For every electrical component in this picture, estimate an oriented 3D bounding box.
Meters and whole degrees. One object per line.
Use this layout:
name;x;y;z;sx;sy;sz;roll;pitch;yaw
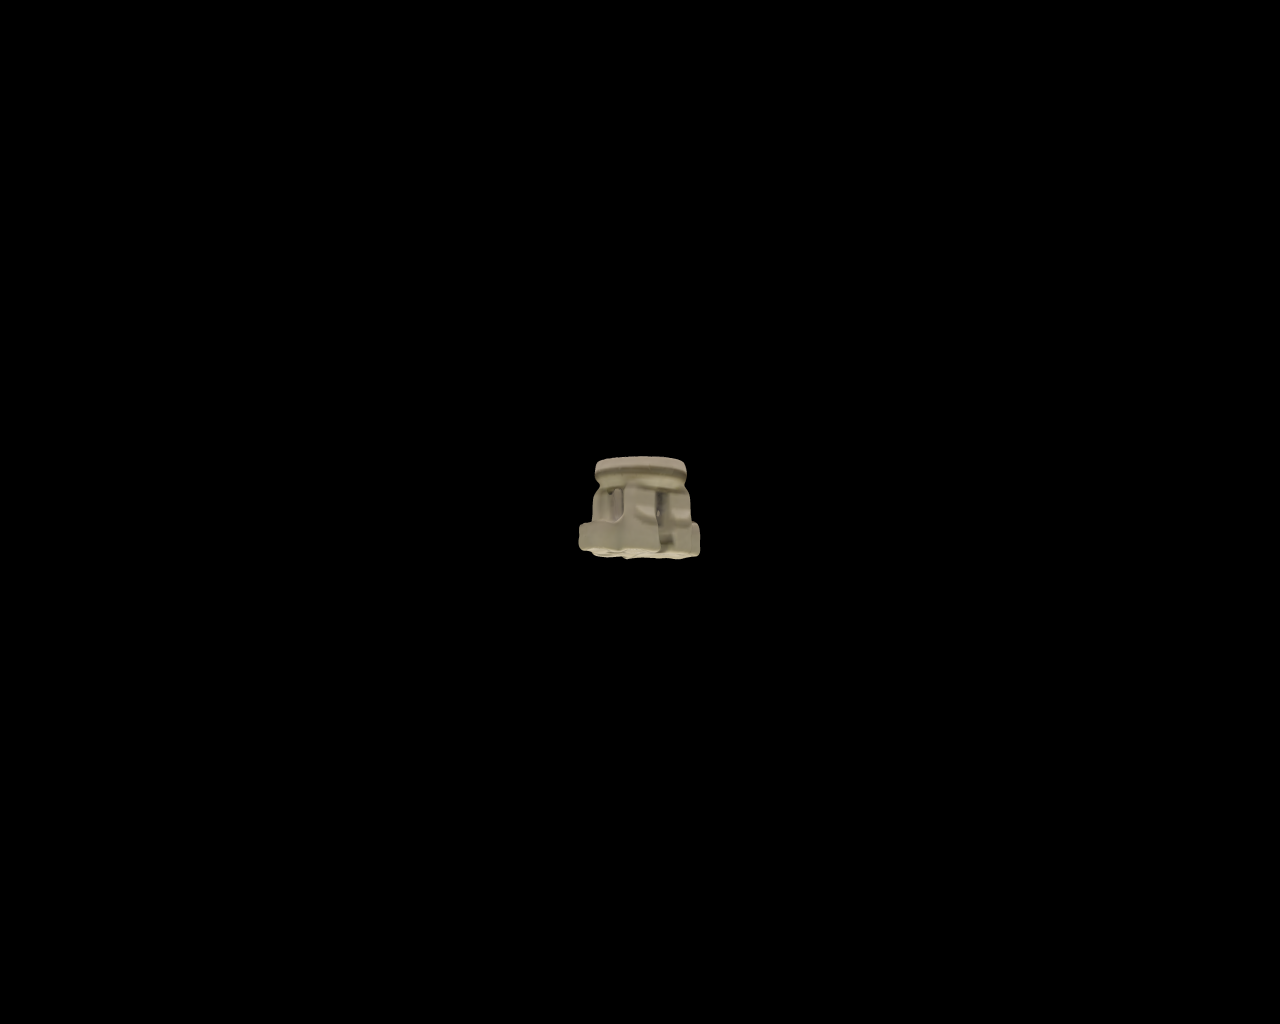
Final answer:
electrical component;0.001;-0.003;0.650;0.078;0.057;0.058;5;-9;-36
